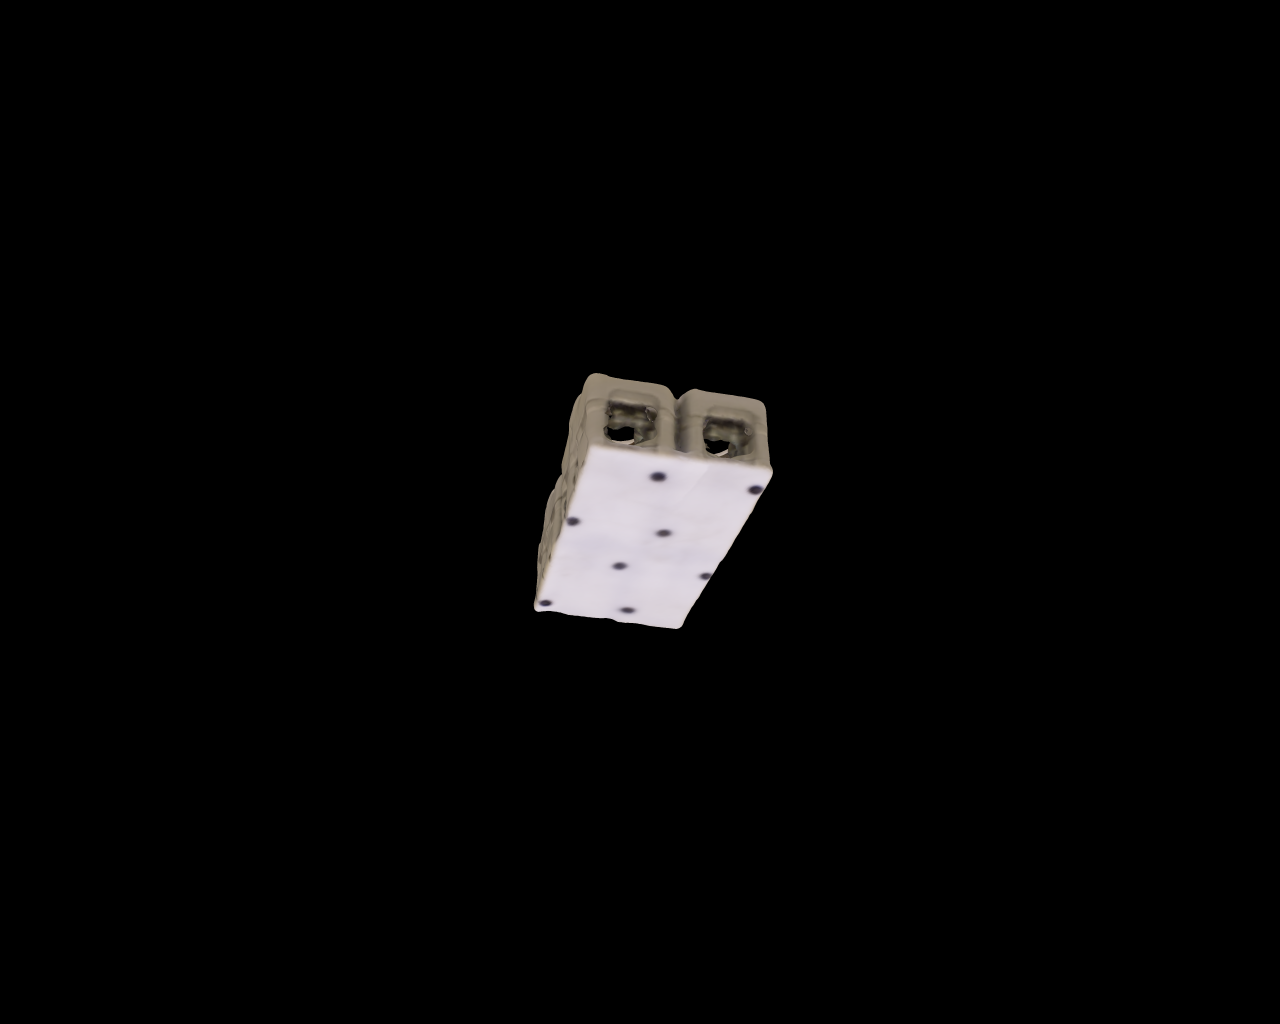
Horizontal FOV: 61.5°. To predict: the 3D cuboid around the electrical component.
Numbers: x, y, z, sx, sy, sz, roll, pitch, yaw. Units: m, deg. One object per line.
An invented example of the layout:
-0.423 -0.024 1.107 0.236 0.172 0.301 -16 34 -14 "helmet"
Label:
0.001 -0.003 0.650 0.105 0.060 0.186 8 -35 -11 "electrical component"
